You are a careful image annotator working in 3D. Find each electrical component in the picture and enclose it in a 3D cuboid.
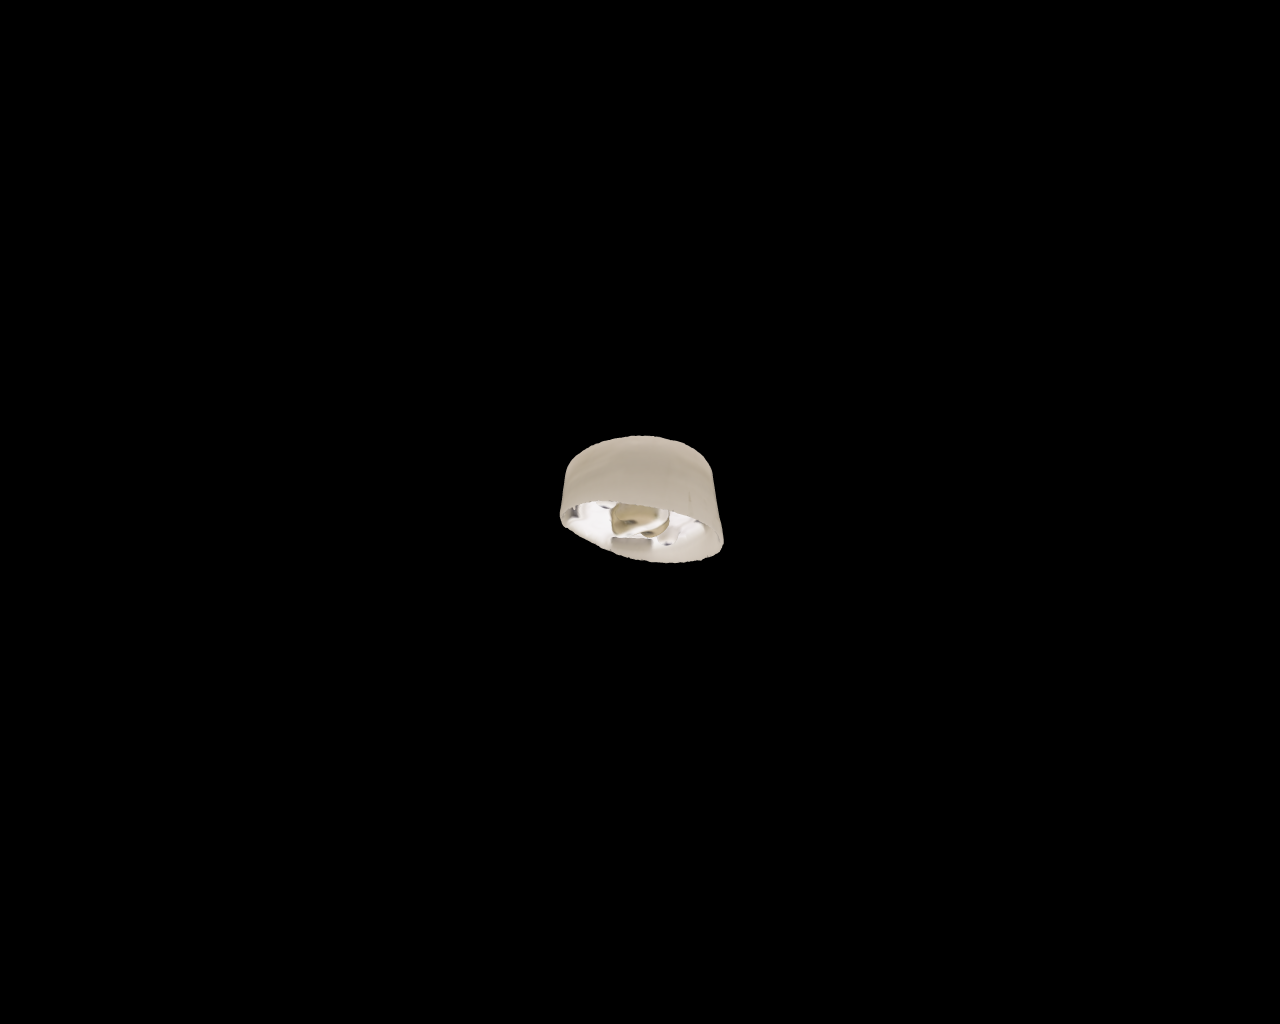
[{"bbox_3d":[0.001,-0.003,0.650,0.099,0.064,0.099,0,-29,0],"label":"electrical component"}]
